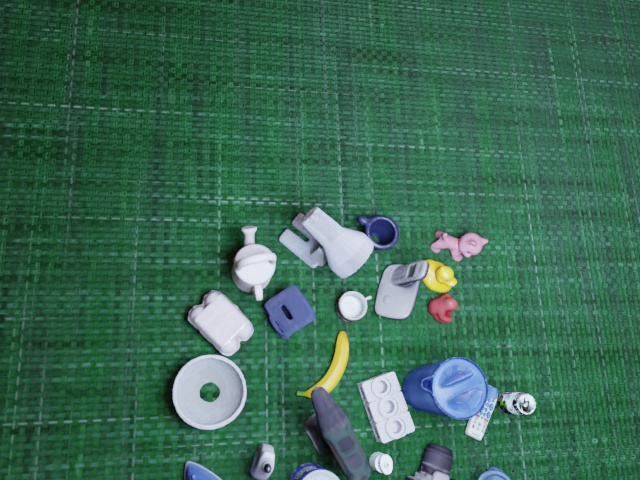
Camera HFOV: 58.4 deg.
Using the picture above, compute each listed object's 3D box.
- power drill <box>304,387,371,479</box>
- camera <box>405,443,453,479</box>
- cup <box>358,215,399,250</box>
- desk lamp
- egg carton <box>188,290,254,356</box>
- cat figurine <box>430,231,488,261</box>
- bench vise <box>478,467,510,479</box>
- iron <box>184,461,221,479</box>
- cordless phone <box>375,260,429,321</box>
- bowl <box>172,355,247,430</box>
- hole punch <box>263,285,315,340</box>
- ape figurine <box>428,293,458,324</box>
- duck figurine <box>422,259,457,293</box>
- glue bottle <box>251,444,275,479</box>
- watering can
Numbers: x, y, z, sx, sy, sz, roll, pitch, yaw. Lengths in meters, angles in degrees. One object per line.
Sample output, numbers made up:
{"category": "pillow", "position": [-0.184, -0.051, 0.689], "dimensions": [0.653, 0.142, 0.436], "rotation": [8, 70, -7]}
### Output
{"category": "power drill", "position": [0.028, 0.439, 1.301], "dimensions": [0.076, 0.208, 0.229], "rotation": [-29, 83, -17]}
{"category": "camera", "position": [0.292, 0.572, 1.379], "dimensions": [0.143, 0.100, 0.137], "rotation": [22, 72, -5]}
{"category": "cup", "position": [0.140, -0.017, 1.506], "dimensions": [0.118, 0.095, 0.092], "rotation": [34, 71, -2]}
{"category": "desk lamp", "position": [0.013, 0.005, 1.410], "dimensions": [0.203, 0.213, 0.118], "rotation": [37, 71, 0]}
{"category": "egg carton", "position": [-0.237, 0.199, 1.380], "dimensions": [0.150, 0.069, 0.107], "rotation": [43, 71, 1]}
{"category": "cat figurine", "position": [0.378, 0.008, 1.538], "dimensions": [0.128, 0.117, 0.067], "rotation": [19, 72, -6]}
{"category": "bench vise", "position": [0.406, 0.635, 1.324], "dimensions": [0.121, 0.219, 0.207], "rotation": [28, 72, -3]}
{"category": "iron", "position": [-0.225, 0.601, 1.238], "dimensions": [0.119, 0.141, 0.258], "rotation": [-31, 84, -18]}
{"category": "cordless phone", "position": [0.213, 0.123, 1.437], "dimensions": [0.094, 0.185, 0.148], "rotation": [17, 73, -7]}
{"category": "bowl", "position": [-0.257, 0.353, 1.333], "dimensions": [0.167, 0.074, 0.167], "rotation": [3, 75, -11]}
{"category": "hole punch", "position": [-0.076, 0.179, 1.409], "dimensions": [0.101, 0.091, 0.108], "rotation": [-33, 84, -18]}
{"category": "ape figurine", "position": [0.329, 0.174, 1.497], "dimensions": [0.076, 0.092, 0.078], "rotation": [23, 72, -5]}
{"category": "duck figurine", "position": [0.318, 0.090, 1.520], "dimensions": [0.104, 0.086, 0.077], "rotation": [43, 71, 2]}
{"category": "glue bottle", "position": [-0.122, 0.498, 1.271], "dimensions": [0.037, 0.173, 0.078], "rotation": [18, 72, -7]}
{"category": "watering can", "position": [-0.160, 0.054, 1.370], "dimensions": [0.101, 0.194, 0.173], "rotation": [-30, 83, -18]}
